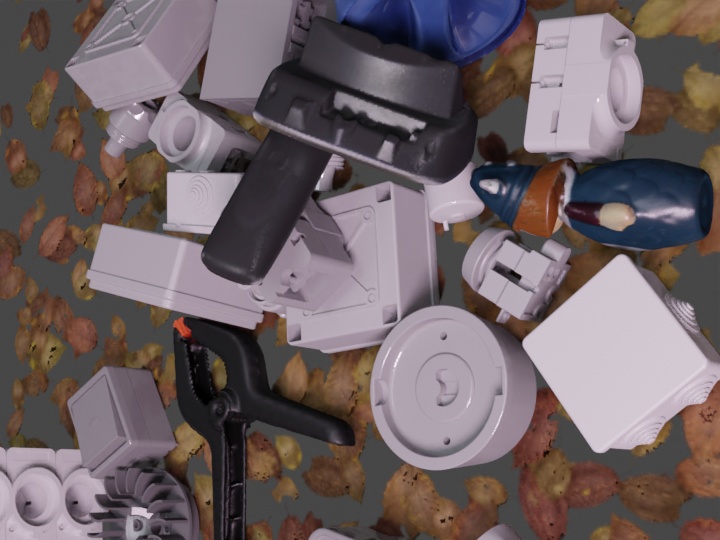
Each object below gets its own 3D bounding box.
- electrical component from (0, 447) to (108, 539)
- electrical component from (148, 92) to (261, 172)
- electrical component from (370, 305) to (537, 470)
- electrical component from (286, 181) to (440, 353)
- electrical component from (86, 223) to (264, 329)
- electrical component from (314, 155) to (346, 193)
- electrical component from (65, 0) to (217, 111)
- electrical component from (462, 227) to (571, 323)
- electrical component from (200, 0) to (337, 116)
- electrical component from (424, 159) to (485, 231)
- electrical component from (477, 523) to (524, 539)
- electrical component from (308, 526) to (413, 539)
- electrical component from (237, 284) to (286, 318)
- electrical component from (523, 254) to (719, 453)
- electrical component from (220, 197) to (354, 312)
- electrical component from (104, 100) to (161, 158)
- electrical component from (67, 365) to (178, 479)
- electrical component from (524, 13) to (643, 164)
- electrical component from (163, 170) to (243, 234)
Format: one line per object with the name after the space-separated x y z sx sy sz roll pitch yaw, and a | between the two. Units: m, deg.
-0.299 0.203 0.936 0.062 0.150 0.089 -16 71 36 | electrical component
-0.138 -0.113 0.934 0.089 0.056 0.050 40 106 37 | electrical component
0.068 0.081 0.728 0.108 0.060 0.108 -9 75 37 | electrical component
0.000 0.000 0.801 0.109 0.056 0.108 -13 73 36 | electrical component
-0.147 0.005 0.884 0.109 0.109 0.056 11 85 39 | electrical component
-0.029 -0.093 0.852 0.048 0.048 0.062 4 90 39 | electrical component
-0.192 -0.205 0.967 0.109 0.056 0.108 -6 46 37 | electrical component
0.103 0.002 0.727 0.055 0.048 0.066 33 102 30 | electrical component
-0.068 -0.206 0.894 0.089 0.062 0.150 6 85 39 | electrical component
0.065 -0.070 0.774 0.040 0.040 0.078 -21 68 34 | electrical component
0.095 0.218 0.688 0.077 0.044 0.079 45 108 35 | electrical component
0.014 0.214 0.744 0.095 0.059 0.053 10 87 39 | electrical component
-0.070 0.012 0.850 0.048 0.062 0.048 -9 75 37 | electrical component
0.164 0.053 0.664 0.099 0.048 0.099 -45 57 22 | electrical component
-0.050 -0.020 0.770 0.050 0.056 0.089 -46 56 22 | electrical component
-0.217 -0.134 1.009 0.062 0.043 0.043 -50 55 21 | electrical component
-0.214 0.128 0.941 0.062 0.061 0.096 -41 59 25 | electrical component
0.150 -0.118 0.710 0.056 0.050 0.089 4 83 39 | electrical component
-0.097 -0.055 0.864 0.100 0.100 0.048 5 97 39 | electrical component
